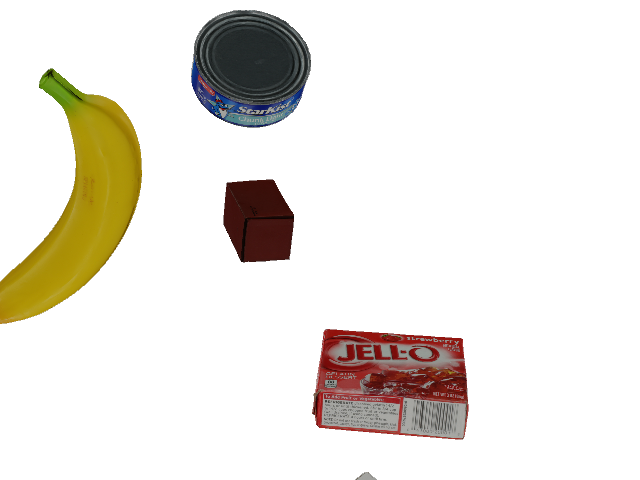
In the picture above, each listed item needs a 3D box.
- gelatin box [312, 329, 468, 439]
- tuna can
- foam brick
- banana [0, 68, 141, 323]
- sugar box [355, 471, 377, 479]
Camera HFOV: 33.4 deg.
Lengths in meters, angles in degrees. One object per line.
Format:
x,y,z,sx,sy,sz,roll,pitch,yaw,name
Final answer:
0.042,0.084,0.642,0.089,0.030,0.073,4,25,3,gelatin box
-0.052,-0.126,0.783,0.086,0.086,0.034,0,-29,-13,tuna can
-0.063,-0.021,1.076,0.053,0.051,0.078,-4,32,-18,foam brick
-0.147,-0.015,0.628,0.069,0.198,0.037,19,37,-10,banana
0.084,0.258,0.807,0.048,0.093,0.176,-33,37,-28,sugar box
